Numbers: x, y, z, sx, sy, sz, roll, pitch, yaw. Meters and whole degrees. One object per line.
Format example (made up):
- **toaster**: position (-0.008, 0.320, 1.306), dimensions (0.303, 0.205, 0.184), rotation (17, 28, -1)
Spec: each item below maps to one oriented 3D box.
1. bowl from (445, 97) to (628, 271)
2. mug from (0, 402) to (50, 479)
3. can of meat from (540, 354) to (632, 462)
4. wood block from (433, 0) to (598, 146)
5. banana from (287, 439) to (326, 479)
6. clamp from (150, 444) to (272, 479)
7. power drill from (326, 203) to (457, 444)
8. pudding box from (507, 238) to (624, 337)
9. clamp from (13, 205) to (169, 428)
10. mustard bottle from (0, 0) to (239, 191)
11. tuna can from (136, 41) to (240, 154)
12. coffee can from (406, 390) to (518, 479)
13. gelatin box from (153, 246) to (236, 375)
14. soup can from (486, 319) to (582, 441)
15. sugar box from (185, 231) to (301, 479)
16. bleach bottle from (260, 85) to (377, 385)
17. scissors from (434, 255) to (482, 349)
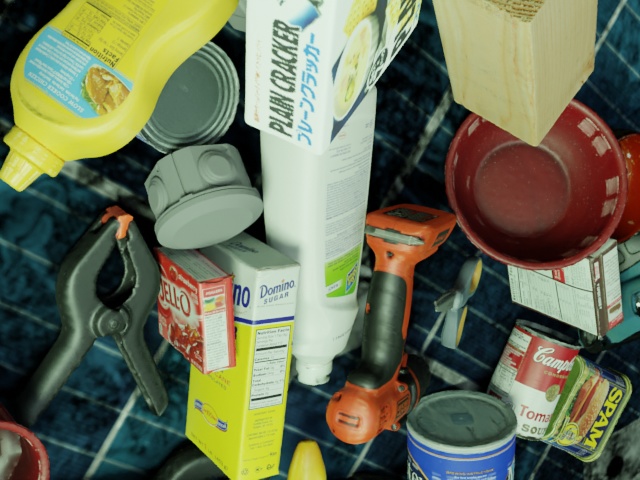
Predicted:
- **bowl**: position (0.186, -0.050, 0.946), dimensions (0.162, 0.055, 0.162), rotation (0, 82, -3)
- **mug**: position (-0.247, 0.140, 0.729), dimensions (0.093, 0.082, 0.117), rotation (-30, 122, -22)
- **can of meat**: position (0.264, 0.170, 1.111), dimensions (0.083, 0.058, 0.102), rotation (26, 91, -36)
- **wood block**: position (0.153, -0.168, 0.826), dimensions (0.091, 0.090, 0.206), rotation (-54, 159, -8)
- **banana**: position (-0.043, 0.263, 0.914), dimensions (0.069, 0.037, 0.198), rotation (35, 96, -18)
- **clamp**: position (-0.132, 0.219, 0.868), dimensions (0.209, 0.036, 0.164), rotation (-33, 124, -16)
- **power drill**: position (0.068, 0.066, 0.900), dimensions (0.184, 0.057, 0.188), rotation (-17, 118, -69)
- **pudding box**: position (0.225, 0.030, 0.994), dimensions (0.039, 0.114, 0.090), rotation (-30, 123, -26)
- **clamp**: position (-0.168, 0.062, 0.784), dimensions (0.120, 0.039, 0.171), rotation (-11, 110, -38)
- **mustard bottle**: position (-0.145, -0.113, 0.698), dimensions (0.191, 0.096, 0.058), rotation (-53, 163, -5)
- **tuna can**: position (-0.103, -0.106, 0.767), dimensions (0.086, 0.034, 0.086), rotation (-13, 114, -30)
- **coffee can**: position (0.133, 0.228, 1.012), dimensions (0.102, 0.103, 0.140), rotation (-15, 115, -30)
- **gelatin box**: position (-0.095, 0.049, 0.795), dimensions (0.030, 0.089, 0.073), rotation (-12, 114, -28)
- **soup can**: position (0.206, 0.137, 1.051), dimensions (0.068, 0.069, 0.102), rotation (15, 99, -37)
- **sugar box**: position (-0.063, 0.089, 0.831), dimensions (0.048, 0.093, 0.176), rotation (-8, 111, -33)
- **bleach bottle**: position (-0.006, 0.001, 0.849), dimensions (0.102, 0.068, 0.251), rotation (-24, 123, -50)
- **scissors**: position (0.111, 0.067, 0.917), dimensions (0.201, 0.016, 0.096), rotation (-37, 141, -66)
